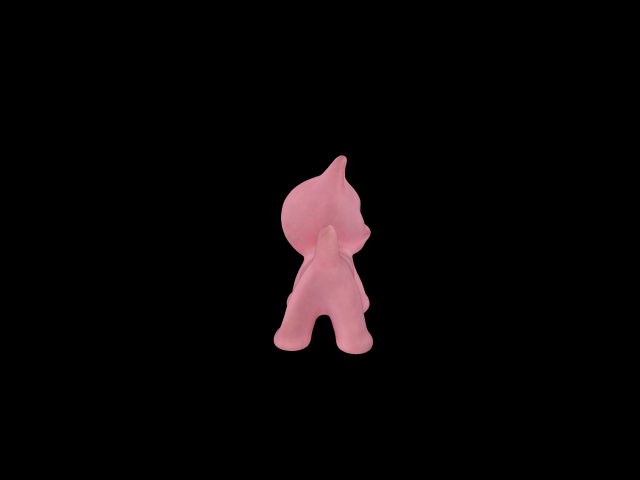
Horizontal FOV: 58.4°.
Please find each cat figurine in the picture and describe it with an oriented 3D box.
[{"bbox_3d":[0.004,0.001,0.400,0.067,0.118,0.128,0,15,0],"label":"cat figurine"}]
